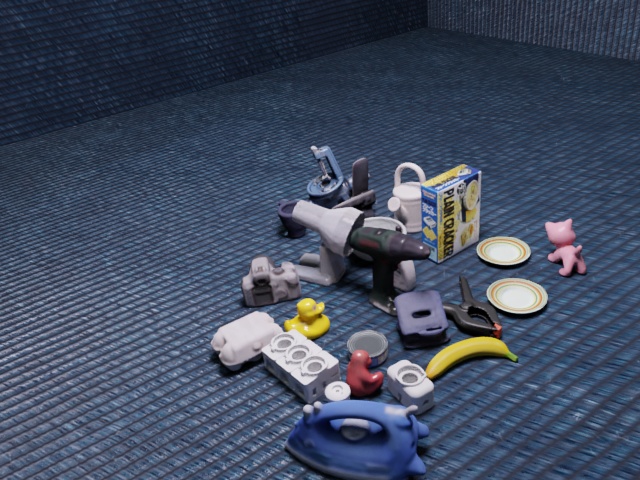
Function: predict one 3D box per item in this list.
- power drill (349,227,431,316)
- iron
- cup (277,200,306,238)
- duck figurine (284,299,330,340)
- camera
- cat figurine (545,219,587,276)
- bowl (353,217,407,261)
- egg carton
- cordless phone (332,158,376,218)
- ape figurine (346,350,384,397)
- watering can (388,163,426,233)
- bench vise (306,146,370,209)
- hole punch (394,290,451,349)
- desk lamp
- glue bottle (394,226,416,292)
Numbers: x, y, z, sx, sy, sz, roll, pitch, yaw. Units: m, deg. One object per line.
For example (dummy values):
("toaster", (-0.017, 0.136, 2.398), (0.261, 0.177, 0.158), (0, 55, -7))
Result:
("power drill", (0.163, 0.065, 1.312), (0.076, 0.209, 0.228), (-30, 38, -32))
("iron", (0.053, 0.324, 0.980), (0.257, 0.142, 0.119), (1, 33, 13))
("cup", (-0.081, -0.060, 1.673), (0.092, 0.095, 0.117), (-26, 36, -27))
("duck figurine", (-0.032, 0.173, 1.295), (0.104, 0.086, 0.077), (-13, 32, -10))
("camera", (-0.128, 0.085, 1.444), (0.143, 0.101, 0.136), (-10, 32, -4))
("cat figurine", (0.601, 0.008, 1.399), (0.067, 0.118, 0.127), (-10, 32, -5))
("bowl", (0.150, 0.009, 1.533), (0.167, 0.075, 0.167), (-5, 32, 4))
("egg carton", (-0.157, 0.222, 1.259), (0.150, 0.069, 0.107), (-23, 35, -24))
("cordless phone", (0.091, -0.144, 1.686), (0.148, 0.185, 0.093), (-28, 37, -29))
("ape figurine", (0.083, 0.257, 1.130), (0.076, 0.092, 0.077), (-23, 35, -24))
("watering can", (0.253, -0.122, 1.608), (0.100, 0.194, 0.173), (3, 33, 16))
("bench vise", (0.042, -0.202, 1.757), (0.208, 0.220, 0.121), (-26, 36, -28))
("hole punch", (0.221, 0.170, 1.242), (0.108, 0.091, 0.101), (-9, 32, -3))
("desk lamp", (0.013, 0.005, 1.435), (0.202, 0.214, 0.118), (10, 36, 26))
("glue bottle", (0.191, 0.040, 1.380), (0.077, 0.173, 0.037), (23, 43, 40))
